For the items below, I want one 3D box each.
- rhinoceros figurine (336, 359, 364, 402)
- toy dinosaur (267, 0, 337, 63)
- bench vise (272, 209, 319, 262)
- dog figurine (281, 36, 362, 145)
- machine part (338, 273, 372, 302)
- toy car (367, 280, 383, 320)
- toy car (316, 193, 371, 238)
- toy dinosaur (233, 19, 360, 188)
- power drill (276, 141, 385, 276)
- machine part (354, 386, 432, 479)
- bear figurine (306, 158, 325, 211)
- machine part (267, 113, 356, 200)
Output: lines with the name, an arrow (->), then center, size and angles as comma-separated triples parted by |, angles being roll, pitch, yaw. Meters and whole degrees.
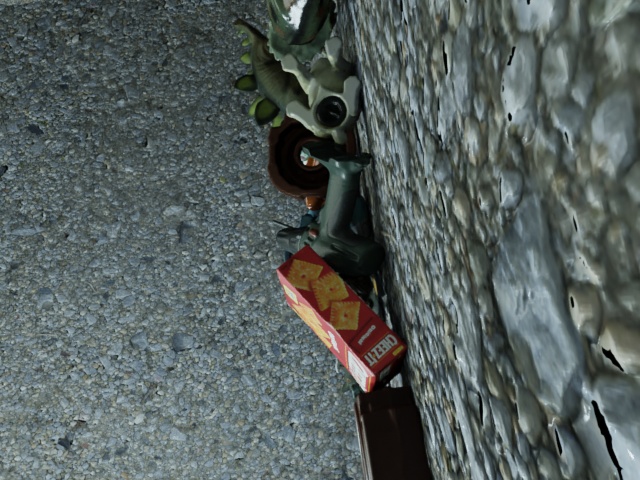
rhinoceros figurine -> 0.083, 0.296, 1.166 | 0.112, 0.073, 0.190 | -67, -31, -41
toy dinosaur -> -0.031, -0.364, 0.824 | 0.405, 0.131, 0.192 | -91, -1, -71
bench vise -> -0.013, -0.005, 1.165 | 0.240, 0.129, 0.223 | 62, -139, -71
dog figurine -> 0.025, -0.232, 0.903 | 0.190, 0.121, 0.172 | -6, -90, -76
machine part -> 0.022, 0.080, 1.005 | 0.243, 0.079, 0.079 | 2, 102, 63
toy car -> 0.086, 0.112, 1.044 | 0.202, 0.056, 0.073 | -104, -1, -55
toy car -> 0.038, -0.014, 0.985 | 0.103, 0.161, 0.109 | 41, -160, 6
toy dinosaur -> -0.042, -0.283, 1.077 | 0.472, 0.198, 0.105 | 48, -177, 15
power drill -> 0.007, -0.050, 0.863 | 0.232, 0.086, 0.207 | 26, 115, 42
machine part -> 0.103, 0.323, 0.775 | 0.200, 0.087, 0.201 | 81, -178, -66
bear figurine -> 0.017, -0.171, 1.134 | 0.132, 0.120, 0.195 | -115, 21, -74
machine part -> -0.013, -0.156, 0.995 | 0.056, 0.179, 0.179 | 15, -113, -82
